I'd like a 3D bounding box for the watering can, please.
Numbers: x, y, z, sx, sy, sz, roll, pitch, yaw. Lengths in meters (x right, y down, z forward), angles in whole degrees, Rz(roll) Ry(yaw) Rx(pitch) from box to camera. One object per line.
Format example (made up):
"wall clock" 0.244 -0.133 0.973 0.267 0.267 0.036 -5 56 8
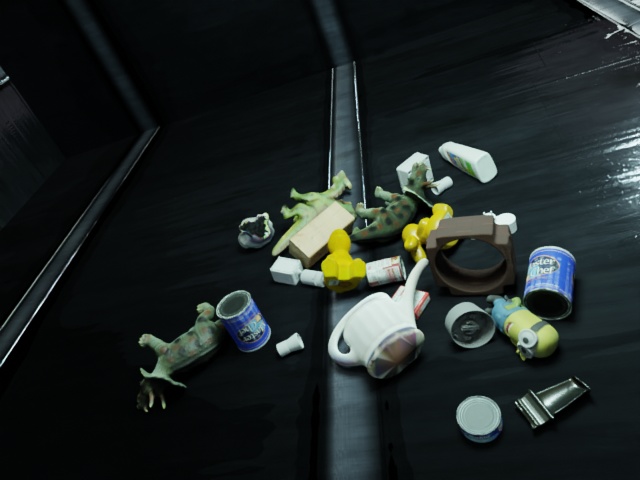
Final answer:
"watering can" 0.174 0.194 1.253 0.348 0.102 0.228 -39 35 -3

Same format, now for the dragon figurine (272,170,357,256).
"dragon figurine" 0.005 -0.089 1.778 0.243 0.119 0.420 3 50 21

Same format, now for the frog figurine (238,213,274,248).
"frog figurine" -0.235 -0.025 1.844 0.139 0.122 0.157 -49 4 -21
